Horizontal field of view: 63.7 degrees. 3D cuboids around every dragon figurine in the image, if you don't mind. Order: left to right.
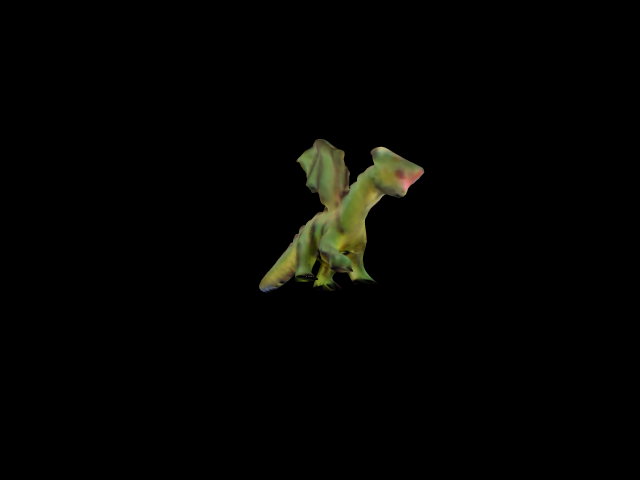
[{"bbox_3d":[0.003,-0.043,0.850,0.122,0.245,0.407,10,-15,-38],"label":"dragon figurine"}]
